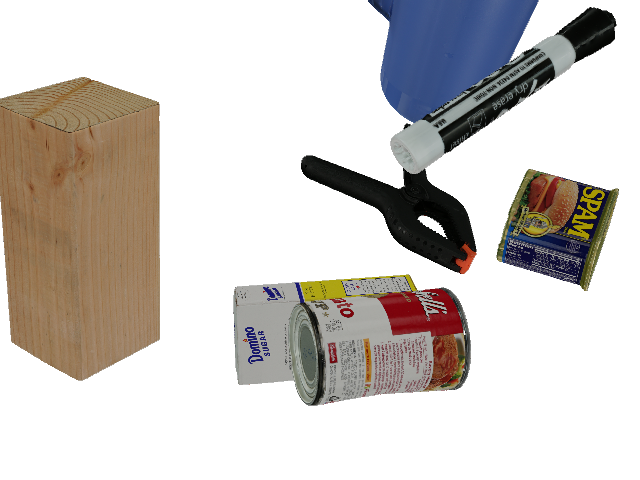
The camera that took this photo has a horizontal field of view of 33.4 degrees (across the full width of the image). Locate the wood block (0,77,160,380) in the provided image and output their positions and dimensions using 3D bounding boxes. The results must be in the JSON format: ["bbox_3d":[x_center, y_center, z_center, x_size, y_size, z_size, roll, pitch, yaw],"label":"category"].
[{"bbox_3d":[-0.186,-0.010,0.831,0.090,0.206,0.090,22,32,32],"label":"wood block"}]

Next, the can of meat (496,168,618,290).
[{"bbox_3d":[0.213,-0.013,0.960,0.084,0.057,0.102,17,48,17],"label":"can of meat"}]

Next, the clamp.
[{"bbox_3d":[0.087,-0.043,1.160,0.164,0.210,0.036,-15,-37,-29],"label":"clamp"}]

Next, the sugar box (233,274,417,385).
[{"bbox_3d":[0.004,0.086,1.042,0.176,0.093,0.048,-2,26,-6],"label":"sugar box"}]

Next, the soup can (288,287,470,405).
[{"bbox_3d":[0.036,0.069,0.691,0.102,0.068,0.069,-4,1,-17],"label":"soup can"}]

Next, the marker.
[{"bbox_3d":[0.083,-0.068,0.467,0.121,0.020,0.020,-34,11,-16],"label":"marker"}]

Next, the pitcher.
[{"bbox_3d":[0.113,-0.213,0.924,0.144,0.149,0.243,-19,-28,-19],"label":"pitcher"}]
